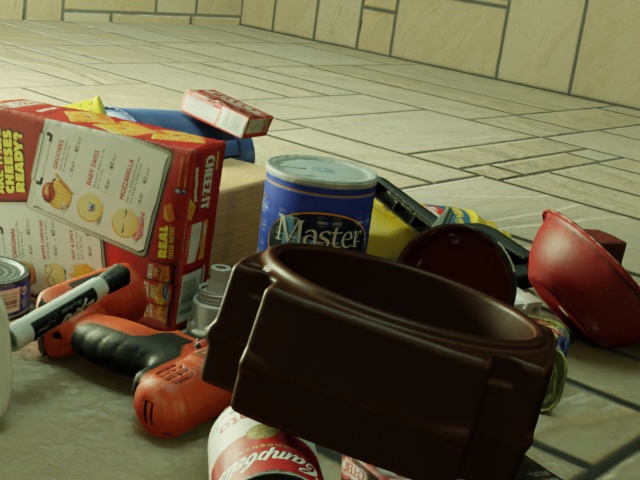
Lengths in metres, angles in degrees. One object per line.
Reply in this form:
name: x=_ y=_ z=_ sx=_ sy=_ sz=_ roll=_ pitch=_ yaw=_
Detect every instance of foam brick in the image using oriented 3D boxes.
foam brick: x=0.280 y=0.031 z=1.127 sx=0.053 sy=0.078 sz=0.051 roll=2 pitch=19 yaw=-20

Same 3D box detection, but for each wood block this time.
wood block: x=-0.121 y=-0.022 z=1.102 sx=0.091 sy=0.090 sz=0.205 roll=16 pitch=19 yaw=27

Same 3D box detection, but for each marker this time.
marker: x=-0.180 y=0.046 z=0.773 sx=0.020 sy=0.020 sz=0.120 roll=16 pitch=30 yaw=28

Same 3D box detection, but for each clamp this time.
clamp: x=0.135 y=0.017 z=1.134 sx=0.210 sy=0.036 sz=0.164 roll=19 pitch=43 yaw=0

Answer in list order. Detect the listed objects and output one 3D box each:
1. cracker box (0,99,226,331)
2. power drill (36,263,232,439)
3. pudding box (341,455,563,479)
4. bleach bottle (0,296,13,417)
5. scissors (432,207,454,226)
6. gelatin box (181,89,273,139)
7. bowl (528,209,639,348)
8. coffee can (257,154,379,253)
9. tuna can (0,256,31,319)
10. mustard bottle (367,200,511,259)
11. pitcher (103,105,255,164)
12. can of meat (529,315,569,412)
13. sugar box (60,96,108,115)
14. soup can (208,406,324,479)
cracker box: x=-0.199 y=-0.026 z=0.945 sx=0.214 sy=0.164 sz=0.072 roll=14 pitch=15 yaw=19
power drill: x=-0.110 y=0.073 z=0.816 sx=0.188 sy=0.057 sz=0.184 roll=18 pitch=24 yaw=35
pudding box: x=0.082 y=0.156 z=0.671 sx=0.113 sy=0.039 sz=0.090 roll=-1 pitch=17 yaw=-30
bleach bottle: x=-0.289 y=0.042 z=0.778 sx=0.068 sy=0.102 sz=0.251 roll=-10 pitch=23 yaw=-28
scissors: x=0.114 y=0.028 z=1.070 sx=0.096 sy=0.016 sz=0.201 roll=29 pitch=43 yaw=28
gelatin box: x=-0.110 y=-0.151 z=1.264 sx=0.089 sy=0.030 sz=0.073 roll=26 pitch=15 yaw=15
bowl: x=0.247 y=0.049 z=1.005 sx=0.162 sy=0.055 sz=0.162 roll=49 pitch=-2 yaw=1
coffee can: x=-0.006 y=0.001 z=0.980 sx=0.103 sy=0.140 sz=0.103 roll=7 pitch=16 yaw=-2
tuna can: x=-0.290 y=0.040 z=0.909 sx=0.086 sy=0.034 sz=0.086 roll=7 pitch=16 yaw=-2
mustard bottle: x=0.125 y=-0.008 z=1.222 sx=0.191 sy=0.058 sz=0.096 roll=6 pitch=25 yaw=-9
pitcher: x=-0.172 y=-0.096 z=1.265 sx=0.149 sy=0.145 sz=0.242 roll=40 pitch=24 yaw=18
can of meat: x=0.155 y=0.095 z=0.887 sx=0.102 sy=0.057 sz=0.083 roll=12 pitch=14 yaw=14
sugar box: x=-0.284 y=-0.074 z=1.040 sx=0.176 sy=0.093 sz=0.048 roll=-16 pitch=45 yaw=-3
soup can: x=-0.031 y=0.141 z=0.619 sx=0.068 sy=0.068 sz=0.102 roll=5 pitch=15 yaw=-8
